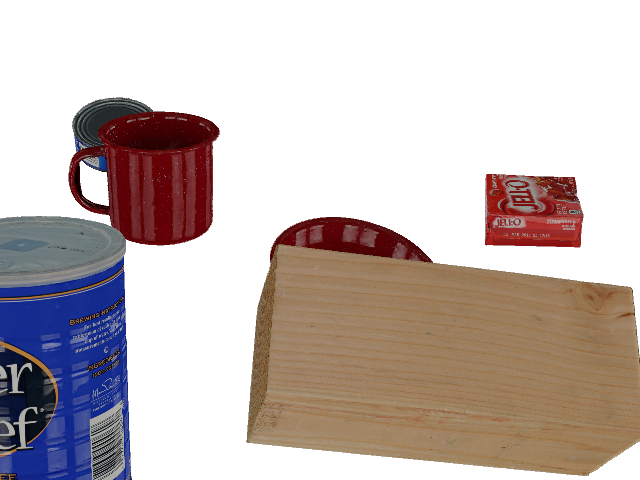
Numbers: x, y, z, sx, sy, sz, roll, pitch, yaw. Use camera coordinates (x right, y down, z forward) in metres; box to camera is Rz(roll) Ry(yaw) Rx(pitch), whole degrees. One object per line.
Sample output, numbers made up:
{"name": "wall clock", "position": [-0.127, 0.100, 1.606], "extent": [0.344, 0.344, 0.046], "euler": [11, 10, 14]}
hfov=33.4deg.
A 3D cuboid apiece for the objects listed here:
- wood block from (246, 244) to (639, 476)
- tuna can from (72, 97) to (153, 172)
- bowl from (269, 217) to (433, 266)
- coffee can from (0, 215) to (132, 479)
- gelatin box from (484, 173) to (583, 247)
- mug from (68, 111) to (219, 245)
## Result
{"name": "wood block", "position": [0.067, 0.072, 0.613], "extent": [0.206, 0.091, 0.090], "euler": [7, -29, -8]}
{"name": "tuna can", "position": [-0.211, -0.108, 1.099], "extent": [0.086, 0.034, 0.086], "euler": [2, 44, -2]}
{"name": "bowl", "position": [0.028, 0.048, 0.981], "extent": [0.162, 0.055, 0.162], "euler": [10, 36, -7]}
{"name": "coffee can", "position": [-0.150, 0.067, 0.551], "extent": [0.103, 0.140, 0.103], "euler": [1, 16, 0]}
{"name": "gelatin box", "position": [0.168, -0.025, 0.848], "extent": [0.073, 0.030, 0.089], "euler": [3, 24, 8]}
{"name": "mug", "position": [-0.137, -0.047, 0.834], "extent": [0.117, 0.081, 0.093], "euler": [-4, 26, -12]}
